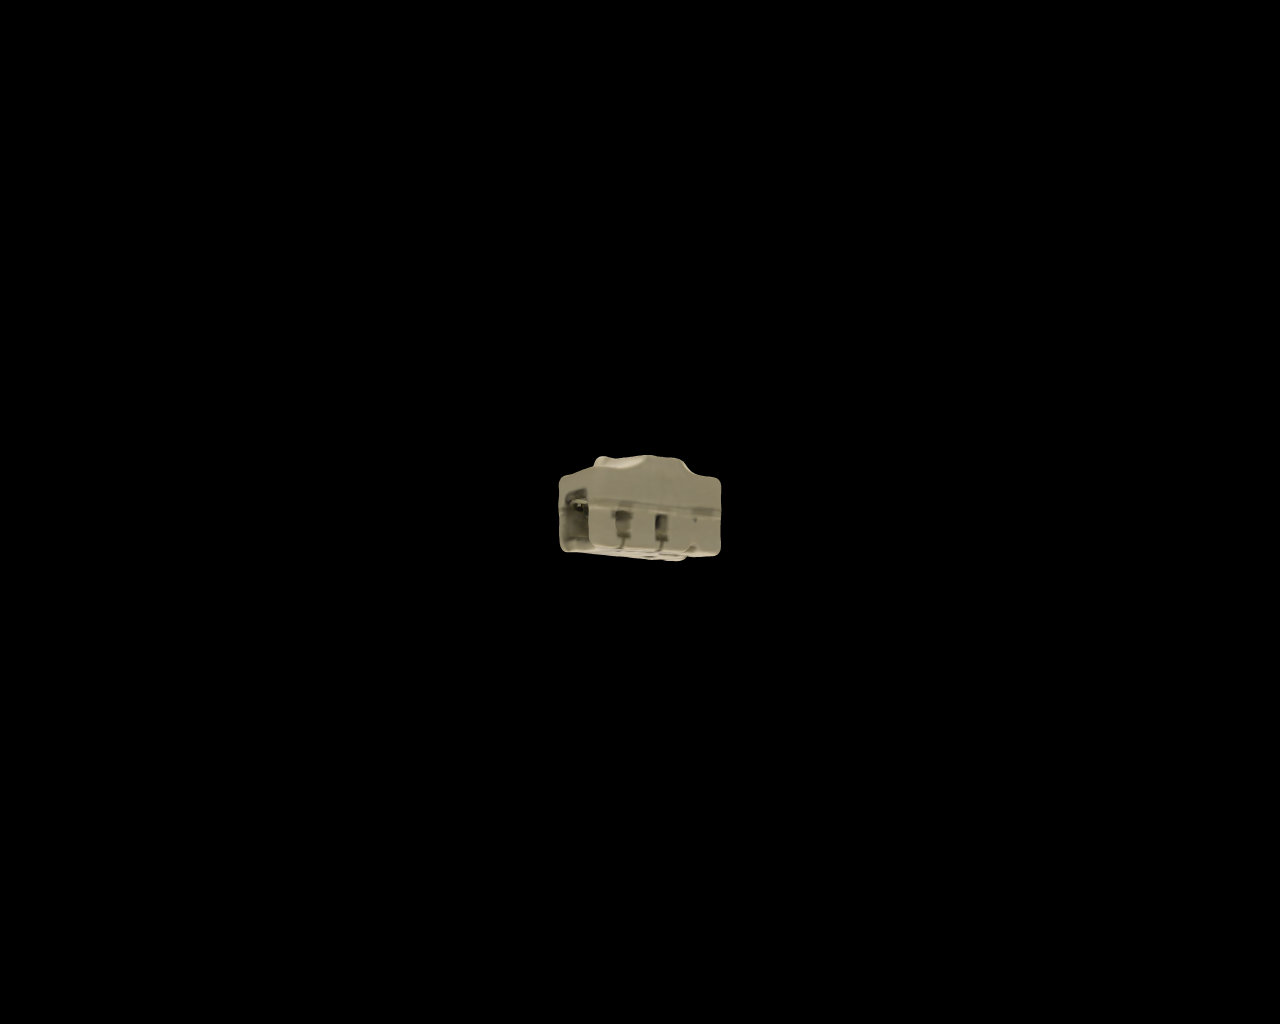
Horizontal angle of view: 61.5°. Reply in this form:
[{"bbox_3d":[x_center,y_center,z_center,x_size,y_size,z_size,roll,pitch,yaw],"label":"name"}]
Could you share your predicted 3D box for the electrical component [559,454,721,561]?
[{"bbox_3d":[0.001,-0.003,0.650,0.089,0.055,0.050,5,-10,-32],"label":"electrical component"}]
